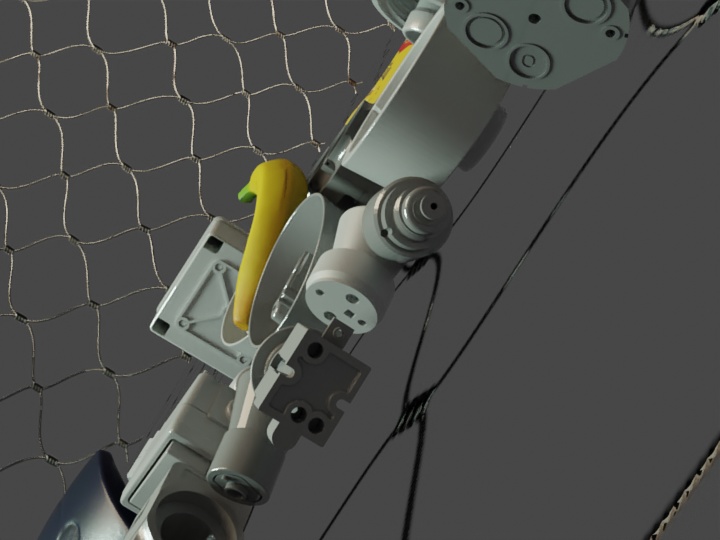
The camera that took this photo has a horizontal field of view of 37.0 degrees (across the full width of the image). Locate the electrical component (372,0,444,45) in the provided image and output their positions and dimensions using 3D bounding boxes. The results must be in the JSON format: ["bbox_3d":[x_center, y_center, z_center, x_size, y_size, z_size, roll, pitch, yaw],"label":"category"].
[{"bbox_3d":[0.059,-0.176,0.713,0.060,0.108,0.108,-64,7,-4],"label":"electrical component"}]

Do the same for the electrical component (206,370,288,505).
[{"bbox_3d":[-0.054,0.090,0.569,0.044,0.044,0.065,-49,15,50],"label":"electrical component"}]

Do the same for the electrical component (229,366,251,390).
[{"bbox_3d":[-0.072,0.093,0.678,0.078,0.040,0.040,-51,9,43],"label":"electrical component"}]

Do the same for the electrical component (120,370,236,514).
[{"bbox_3d":[-0.089,0.111,0.625,0.096,0.062,0.061,-52,8,35],"label":"electrical component"}]

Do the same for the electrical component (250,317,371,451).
[{"bbox_3d":[-0.028,0.053,0.530,0.066,0.048,0.055,-58,14,-4],"label":"electrical component"}]

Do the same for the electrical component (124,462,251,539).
[{"bbox_3d":[-0.096,0.149,0.554,0.055,0.050,0.089,-54,8,29],"label":"electrical component"}]

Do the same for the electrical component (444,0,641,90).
[{"bbox_3d":[0.076,-0.117,0.435,0.080,0.080,0.051,-48,17,54],"label":"electrical component"}]

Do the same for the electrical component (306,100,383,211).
[{"bbox_3d":[0.000,-0.070,0.814,0.089,0.062,0.150,-60,7,-19],"label":"electrical component"}]

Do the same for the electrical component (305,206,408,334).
[{"bbox_3d":[0.000,0.000,0.573,0.045,0.045,0.055,-48,12,52],"label":"electrical component"}]

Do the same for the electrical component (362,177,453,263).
[{"bbox_3d":[0.026,-0.026,0.524,0.040,0.040,0.078,-58,7,-10],"label":"electrical component"}]

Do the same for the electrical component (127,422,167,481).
[{"bbox_3d":[-0.150,0.151,0.909,0.073,0.052,0.138,-60,8,-25],"label":"electrical component"}]

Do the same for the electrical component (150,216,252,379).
[{"bbox_3d":[-0.108,0.029,0.936,0.108,0.109,0.056,-55,10,16],"label":"electrical component"}]

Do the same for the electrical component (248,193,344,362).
[{"bbox_3d":[-0.029,0.010,0.645,0.099,0.064,0.099,-56,7,11],"label":"electrical component"}]

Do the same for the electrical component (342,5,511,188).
[{"bbox_3d":[0.044,-0.086,0.582,0.108,0.060,0.108,-56,7,11],"label":"electrical component"}]

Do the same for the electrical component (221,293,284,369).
[{"bbox_3d":[-0.054,0.021,0.767,0.099,0.064,0.099,-56,7,10],"label":"electrical component"}]
